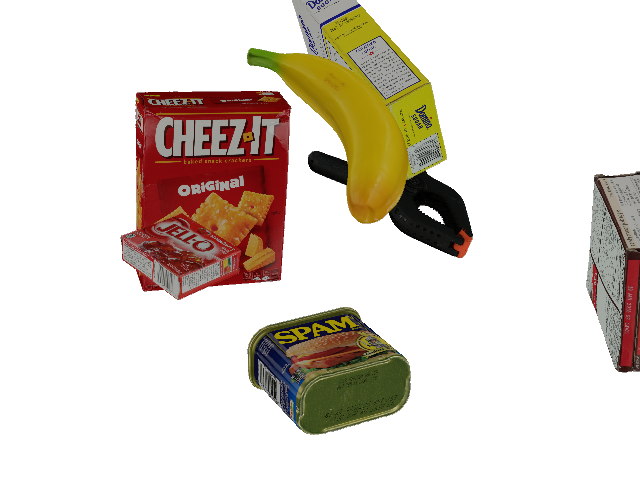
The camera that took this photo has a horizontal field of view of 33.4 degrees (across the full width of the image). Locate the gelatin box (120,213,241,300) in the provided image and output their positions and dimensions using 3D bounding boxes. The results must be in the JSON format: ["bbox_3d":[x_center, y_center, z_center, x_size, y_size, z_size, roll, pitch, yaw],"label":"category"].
[{"bbox_3d":[-0.129,0.012,0.985,0.073,0.030,0.089,-23,41,-39],"label":"gelatin box"}]

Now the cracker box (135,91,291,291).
[{"bbox_3d":[-0.122,-0.055,1.192,0.164,0.214,0.072,-3,24,-17],"label":"cracker box"}]

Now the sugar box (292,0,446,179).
[{"bbox_3d":[0.038,-0.139,0.877,0.048,0.176,0.093,-27,-38,-5],"label":"sugar box"}]

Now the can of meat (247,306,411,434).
[{"bbox_3d":[0.007,0.100,0.820,0.101,0.057,0.084,-12,27,-26],"label":"can of meat"}]

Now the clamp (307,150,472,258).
[{"bbox_3d":[0.094,-0.056,1.244,0.164,0.036,0.210,-16,52,-28],"label":"clamp"}]

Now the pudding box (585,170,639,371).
[{"bbox_3d":[0.202,0.018,0.692,0.039,0.090,0.113,-2,28,2],"label":"pudding box"}]

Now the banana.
[{"bbox_3d":[0.016,-0.070,0.678,0.069,0.037,0.198,-14,39,-18],"label":"banana"}]
